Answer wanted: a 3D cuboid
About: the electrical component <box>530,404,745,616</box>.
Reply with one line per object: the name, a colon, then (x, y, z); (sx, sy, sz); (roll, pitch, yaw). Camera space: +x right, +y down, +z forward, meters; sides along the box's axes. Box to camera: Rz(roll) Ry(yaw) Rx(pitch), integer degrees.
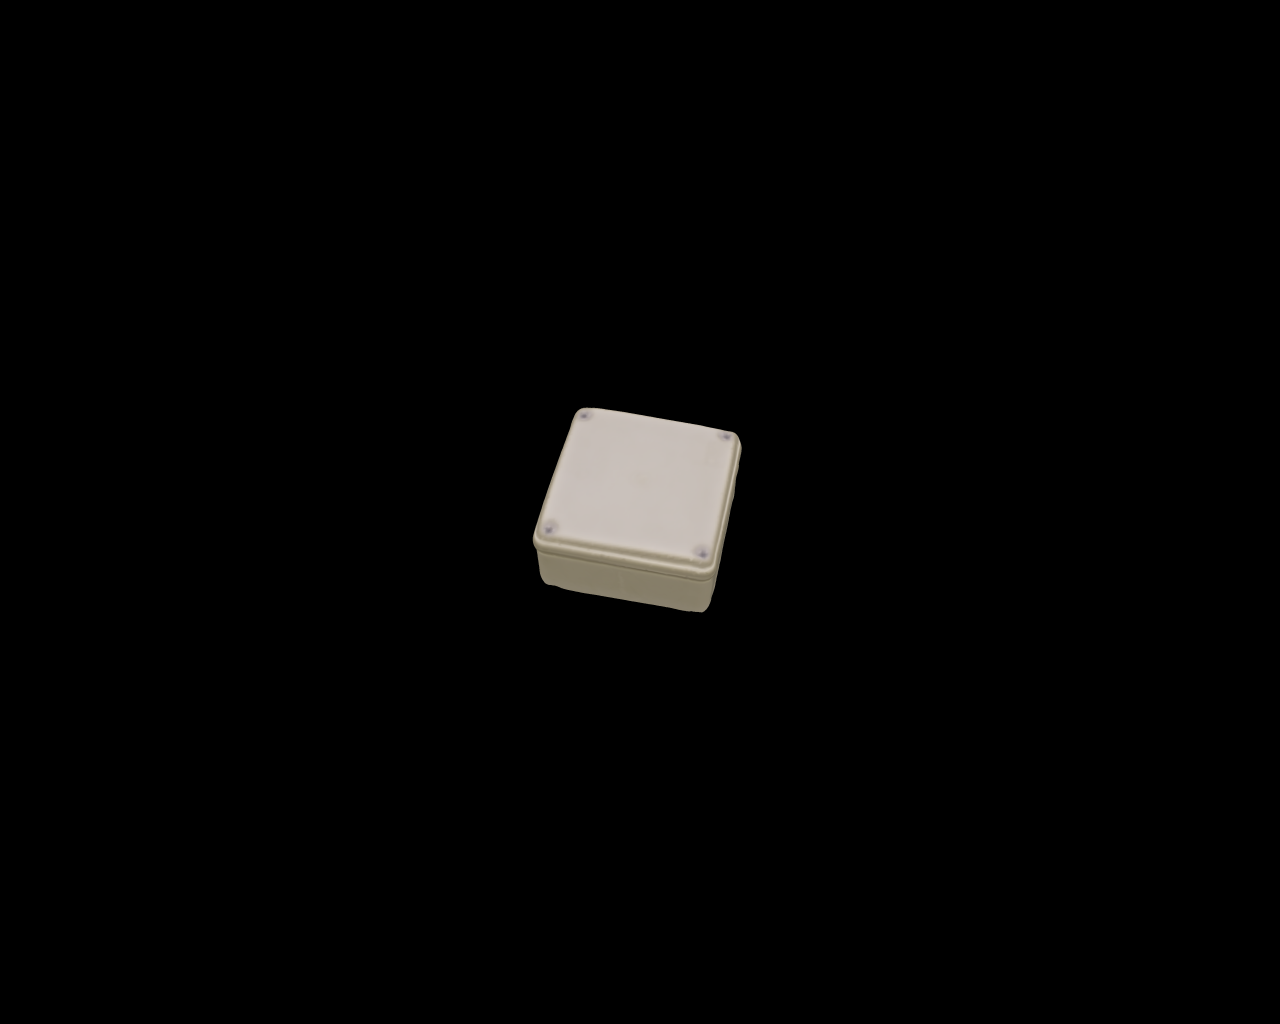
electrical component: (0.001, -0.003, 0.650); (0.109, 0.109, 0.056); (10, -36, 8)
